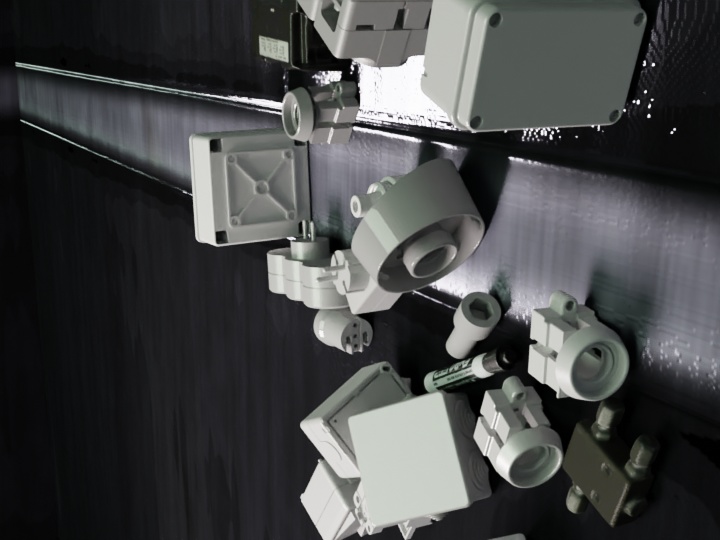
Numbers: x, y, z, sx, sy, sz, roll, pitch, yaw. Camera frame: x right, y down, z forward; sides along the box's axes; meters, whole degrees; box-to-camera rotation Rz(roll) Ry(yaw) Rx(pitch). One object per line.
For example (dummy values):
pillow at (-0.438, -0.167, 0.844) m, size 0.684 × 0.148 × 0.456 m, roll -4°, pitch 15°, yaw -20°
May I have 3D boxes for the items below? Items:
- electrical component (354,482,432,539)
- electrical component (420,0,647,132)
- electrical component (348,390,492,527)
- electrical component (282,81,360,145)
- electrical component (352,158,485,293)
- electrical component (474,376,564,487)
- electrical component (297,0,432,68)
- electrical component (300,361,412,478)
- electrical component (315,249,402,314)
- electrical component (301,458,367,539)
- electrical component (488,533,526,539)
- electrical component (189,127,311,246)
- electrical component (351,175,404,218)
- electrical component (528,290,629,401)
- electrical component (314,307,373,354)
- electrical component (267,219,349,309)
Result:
electrical component at (0.031, 0.191, 0.907) m, size 0.081 × 0.064 × 0.042 m, roll 108°, pitch 146°, yaw -42°
electrical component at (0.100, -0.125, 0.621) m, size 0.057 × 0.113 × 0.078 m, roll -127°, pitch 38°, yaw -51°
electrical component at (0.048, 0.145, 0.837) m, size 0.100 × 0.048 × 0.099 m, roll -20°, pitch 76°, yaw 28°
electrical component at (-0.037, -0.140, 0.967) m, size 0.048 × 0.055 × 0.066 m, roll 63°, pitch 148°, yaw 35°
electrical component at (0.041, -0.031, 0.792) m, size 0.064 × 0.099 × 0.099 m, roll 60°, pitch 147°, yaw 27°
electrical component at (0.110, 0.117, 0.745) m, size 0.055 × 0.048 × 0.066 m, roll -118°, pitch 32°, yaw -51°
electrical component at (-0.001, -0.225, 0.830) m, size 0.150 × 0.089 × 0.061 m, roll 61°, pitch 147°, yaw 38°
electrical component at (0.006, 0.124, 0.914) m, size 0.061 × 0.096 × 0.061 m, roll 53°, pitch 154°, yaw -5°
electrical component at (0.000, 0.000, 0.905) m, size 0.083 × 0.076 × 0.047 m, roll -53°, pitch 50°, yaw 56°
electrical component at (-0.005, 0.202, 0.979) m, size 0.061 × 0.062 × 0.096 m, roll 56°, pitch 147°, yaw 25°
electrical component at (0.087, 0.254, 0.791) m, size 0.057 × 0.078 × 0.113 m, roll -117°, pitch 31°, yaw -41°
electrical component at (-0.109, -0.084, 1.071) m, size 0.056 × 0.109 × 0.108 m, roll 18°, pitch 113°, yaw 60°
electrical component at (0.024, -0.053, 0.856) m, size 0.043 × 0.062 × 0.043 m, roll 28°, pitch 122°, yaw 60°
electrical component at (0.136, 0.052, 0.674) m, size 0.055 × 0.048 × 0.066 m, roll -139°, pitch 47°, yaw -65°
electrical component at (-0.015, 0.055, 0.995) m, size 0.046 × 0.040 × 0.040 m, roll 25°, pitch 119°, yaw 55°
electrical component at (-0.047, -0.011, 1.026) m, size 0.138 × 0.052 × 0.073 m, roll 17°, pitch 112°, yaw 62°
